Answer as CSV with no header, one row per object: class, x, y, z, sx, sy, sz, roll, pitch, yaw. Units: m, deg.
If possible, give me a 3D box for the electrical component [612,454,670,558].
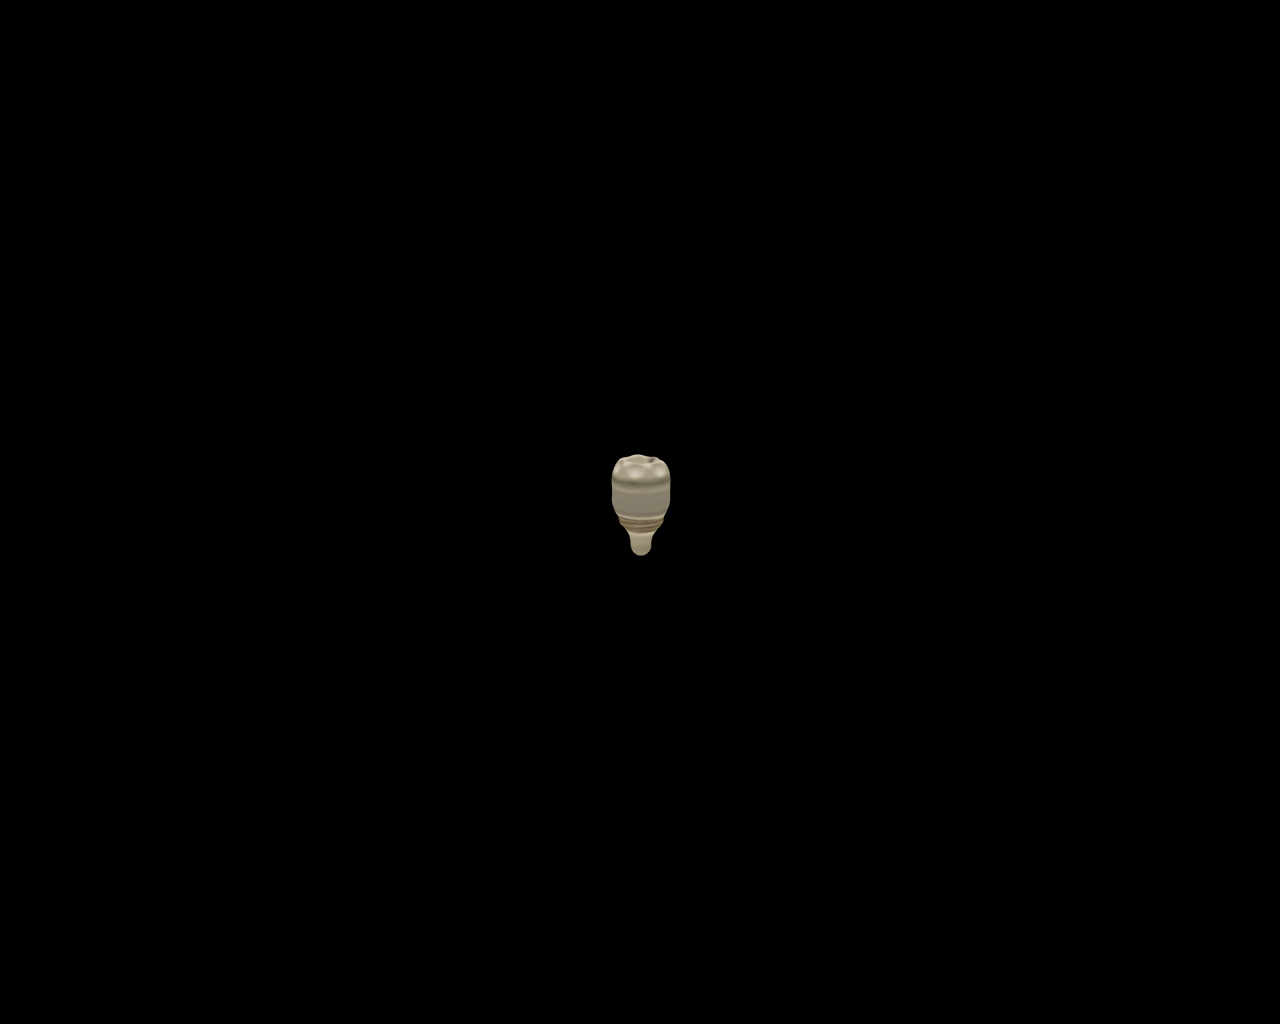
electrical component,0.001,-0.003,0.650,0.035,0.061,0.035,0,17,0
